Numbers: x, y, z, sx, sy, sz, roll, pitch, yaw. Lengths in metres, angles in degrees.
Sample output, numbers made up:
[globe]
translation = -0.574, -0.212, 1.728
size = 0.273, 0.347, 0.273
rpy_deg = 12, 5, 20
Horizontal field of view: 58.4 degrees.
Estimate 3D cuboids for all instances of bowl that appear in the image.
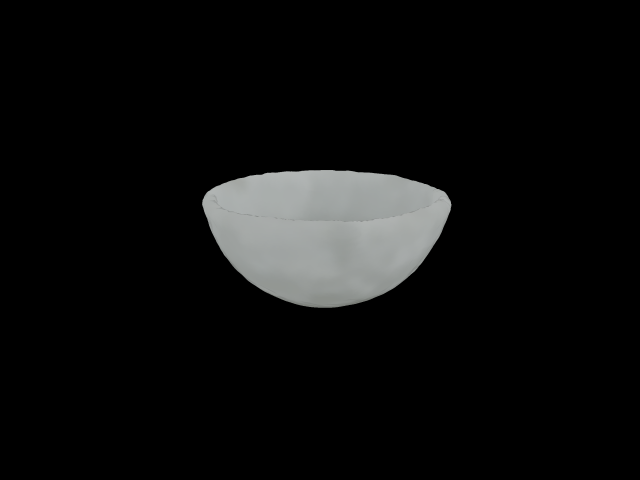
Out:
[bowl]
translation = 0.004, 0.001, 0.400
size = 0.167, 0.075, 0.167
rpy_deg = 0, 18, 0
